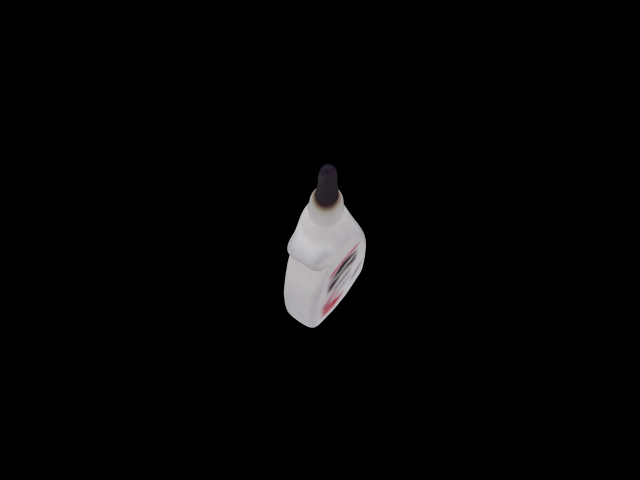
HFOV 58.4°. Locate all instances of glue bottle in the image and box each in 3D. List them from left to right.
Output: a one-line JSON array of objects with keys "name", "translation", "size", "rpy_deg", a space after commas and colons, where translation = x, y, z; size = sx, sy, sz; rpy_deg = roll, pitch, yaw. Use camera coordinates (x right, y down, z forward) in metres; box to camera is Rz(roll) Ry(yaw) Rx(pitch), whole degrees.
[{"name": "glue bottle", "translation": [0.004, 0.001, 0.400], "size": [0.037, 0.173, 0.078], "rpy_deg": [30, 67, 15]}]
